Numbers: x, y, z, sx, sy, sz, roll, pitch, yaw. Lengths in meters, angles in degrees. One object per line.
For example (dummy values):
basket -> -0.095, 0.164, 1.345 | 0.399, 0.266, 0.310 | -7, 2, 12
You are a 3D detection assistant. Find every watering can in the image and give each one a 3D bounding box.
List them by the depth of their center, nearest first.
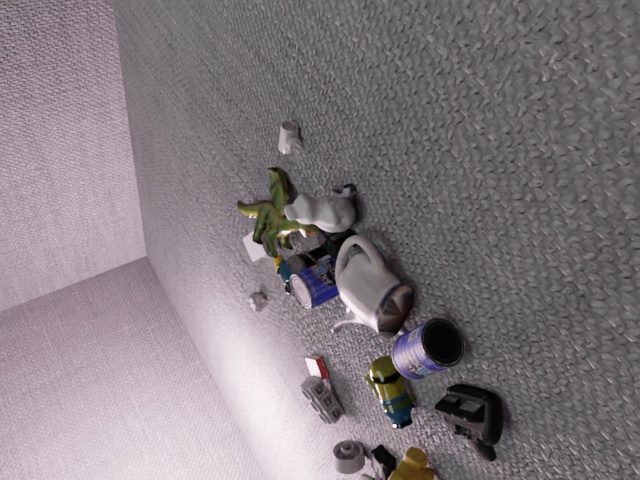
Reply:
watering can -> 0.111, 0.151, 1.229 | 0.228, 0.105, 0.339 | 41, 138, 39

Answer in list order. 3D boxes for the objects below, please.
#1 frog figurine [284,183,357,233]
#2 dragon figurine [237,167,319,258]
frog figurine -> 0.004, -0.061, 1.214 | 0.138, 0.161, 0.121 | 18, 127, 55
dragon figurine -> -0.137, -0.103, 1.541 | 0.416, 0.123, 0.238 | 41, 125, 38
